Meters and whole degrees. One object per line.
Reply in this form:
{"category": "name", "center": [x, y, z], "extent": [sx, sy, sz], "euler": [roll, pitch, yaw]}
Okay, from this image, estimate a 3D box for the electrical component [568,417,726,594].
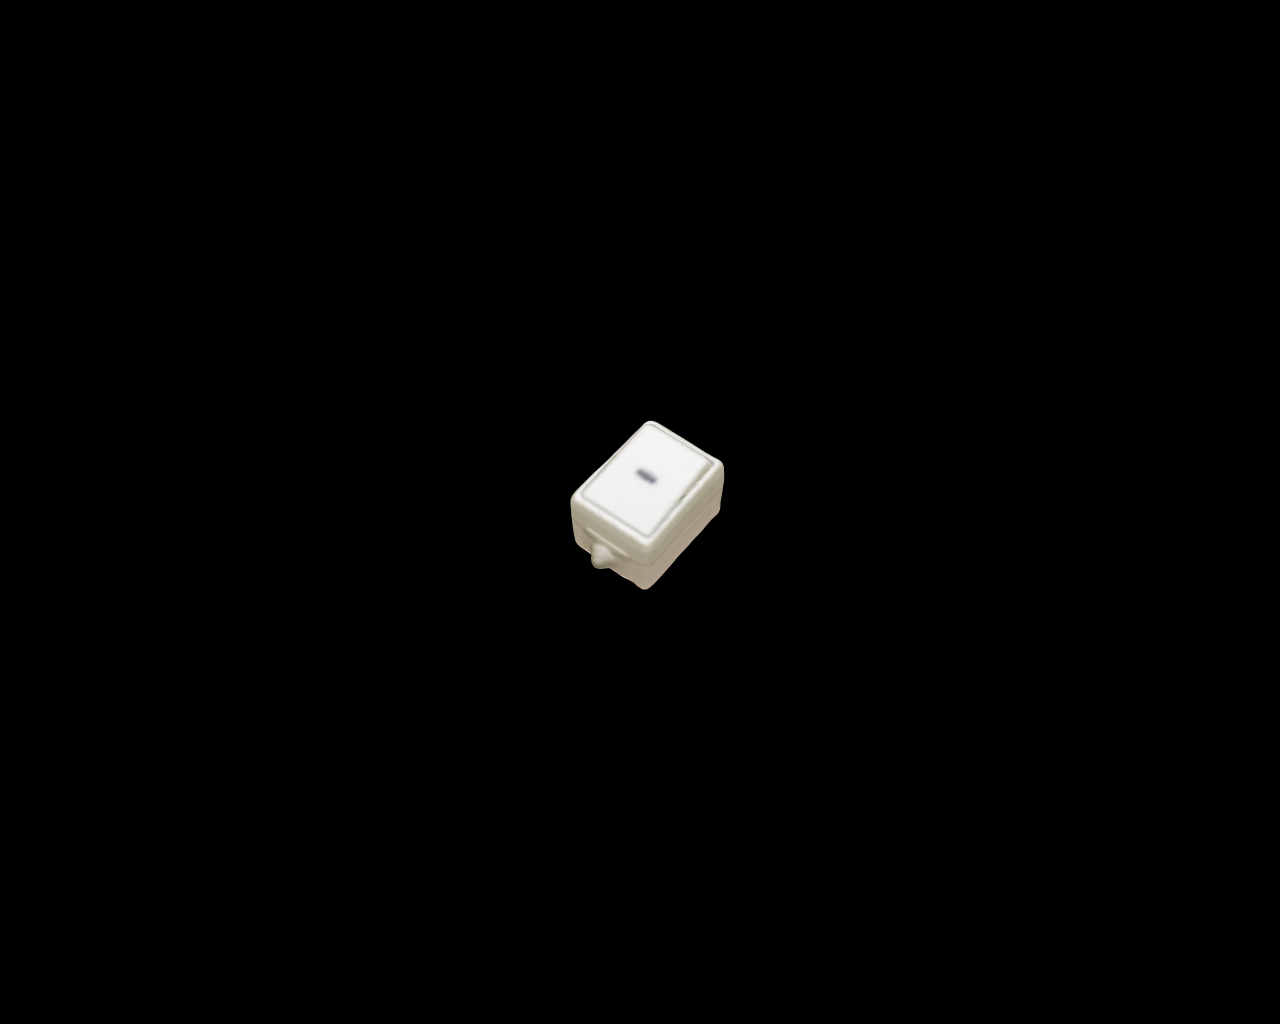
{"category": "electrical component", "center": [0.001, -0.003, 0.650], "extent": [0.062, 0.096, 0.061], "euler": [33, -28, 20]}
